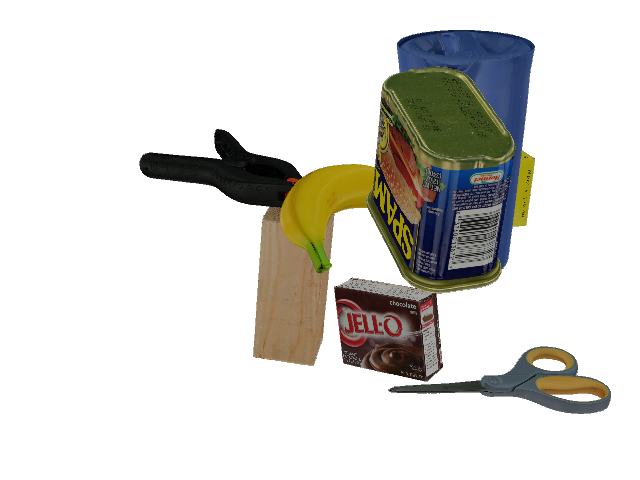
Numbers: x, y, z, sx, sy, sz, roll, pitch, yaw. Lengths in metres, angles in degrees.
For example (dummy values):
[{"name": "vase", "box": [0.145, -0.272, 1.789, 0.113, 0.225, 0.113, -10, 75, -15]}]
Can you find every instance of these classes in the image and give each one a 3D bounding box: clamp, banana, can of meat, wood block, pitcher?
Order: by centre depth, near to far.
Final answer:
[{"name": "can of meat", "box": [0.065, -0.036, 0.587, 0.057, 0.084, 0.102, -7, 39, -13]}, {"name": "banana", "box": [0.016, -0.029, 0.856, 0.037, 0.069, 0.197, -35, 1, 32]}, {"name": "clamp", "box": [-0.091, -0.066, 1.043, 0.120, 0.039, 0.172, -26, 35, -36]}, {"name": "pitcher", "box": [0.148, -0.091, 1.092, 0.149, 0.243, 0.145, -10, 25, -19]}, {"name": "wood block", "box": [-0.038, 0.058, 1.491, 0.090, 0.206, 0.090, 7, 21, 6]}]

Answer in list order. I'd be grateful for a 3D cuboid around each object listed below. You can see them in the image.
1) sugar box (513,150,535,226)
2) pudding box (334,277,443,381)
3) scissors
[{"name": "sugar box", "box": [0.171, -0.058, 1.303, 0.176, 0.093, 0.048, -7, 24, -21]}, {"name": "pudding box", "box": [0.071, 0.092, 1.120, 0.114, 0.090, 0.039, 7, 23, 37]}, {"name": "scissors", "box": [0.157, 0.119, 0.950, 0.201, 0.016, 0.096, 8, 27, -4]}]
